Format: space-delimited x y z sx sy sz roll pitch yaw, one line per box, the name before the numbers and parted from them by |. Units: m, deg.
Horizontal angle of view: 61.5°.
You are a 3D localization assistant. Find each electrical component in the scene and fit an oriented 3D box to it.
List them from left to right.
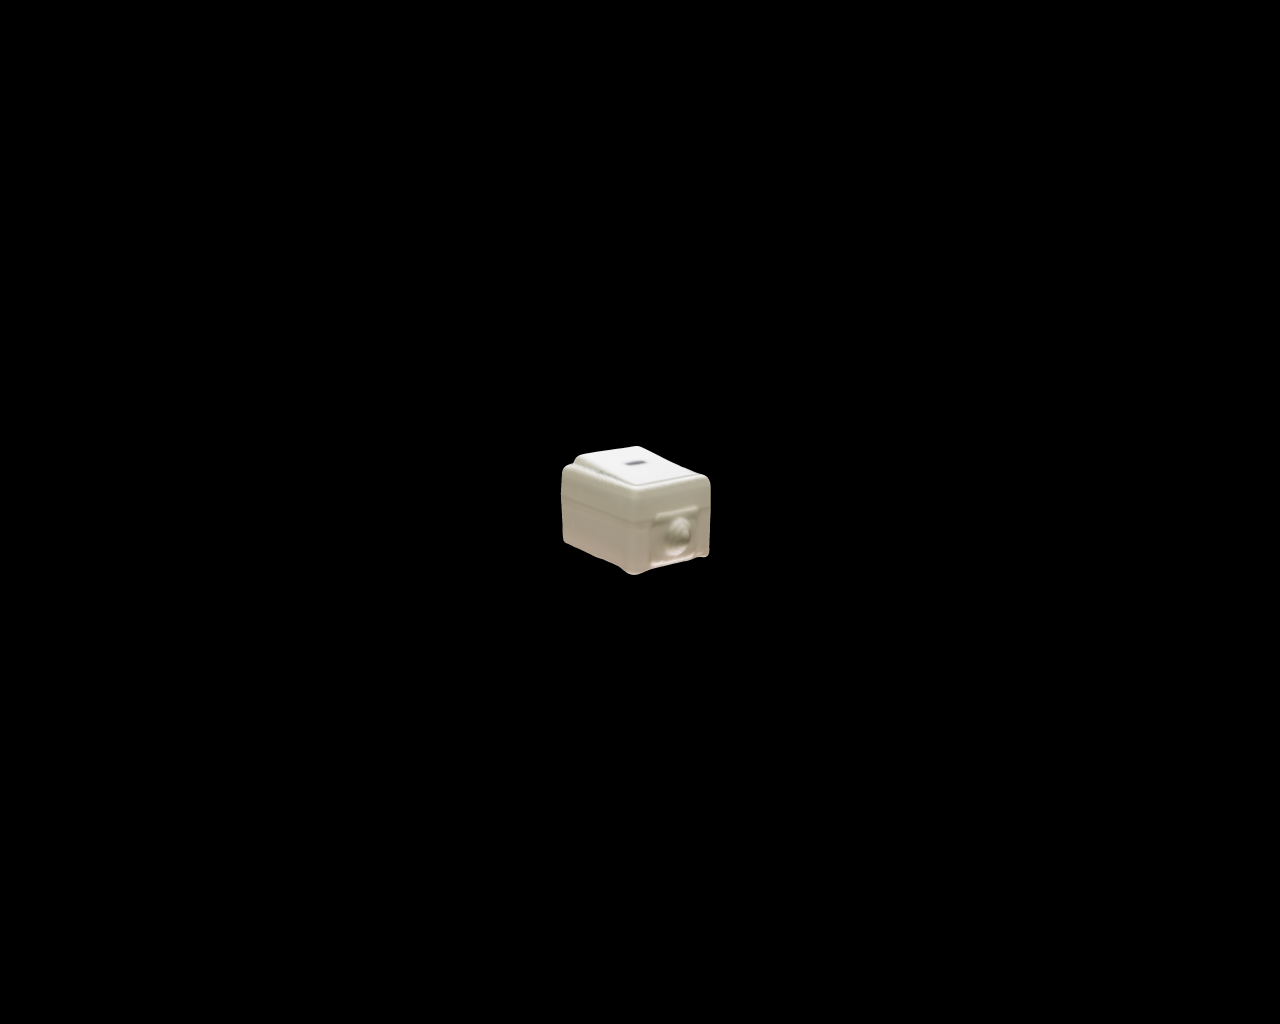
electrical component | 0.001 -0.003 0.650 0.062 0.061 0.096 -11 19 -34
